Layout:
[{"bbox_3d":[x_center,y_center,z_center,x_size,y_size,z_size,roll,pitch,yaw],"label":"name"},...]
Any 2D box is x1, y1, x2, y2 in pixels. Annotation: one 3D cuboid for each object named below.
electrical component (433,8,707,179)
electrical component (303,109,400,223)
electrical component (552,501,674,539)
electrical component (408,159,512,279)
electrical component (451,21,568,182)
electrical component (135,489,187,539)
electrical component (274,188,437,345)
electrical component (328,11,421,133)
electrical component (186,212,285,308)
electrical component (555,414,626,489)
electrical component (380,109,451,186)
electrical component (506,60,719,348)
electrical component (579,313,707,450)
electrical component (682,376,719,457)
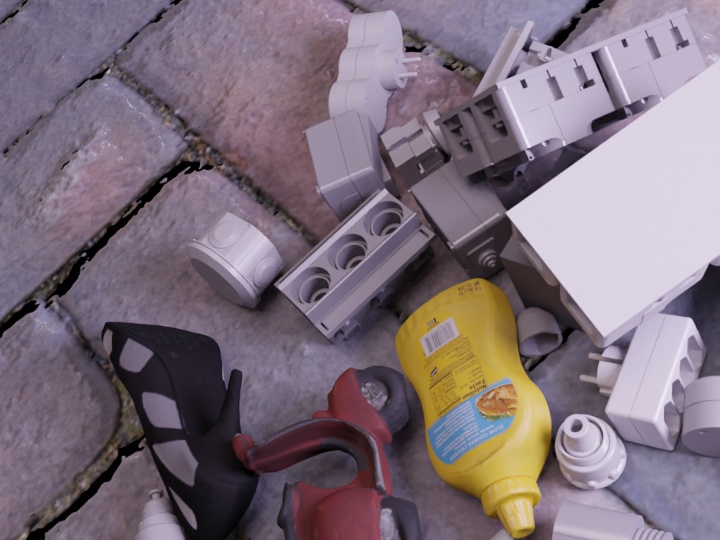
[{"bbox_3d":[0.168,-0.133,0.847,0.186,0.060,0.105,-24,2,-22],"label":"electrical component"},{"bbox_3d":[-0.008,-0.098,0.973,0.061,0.061,0.096,-22,51,10],"label":"electrical component"},{"bbox_3d":[0.172,0.181,0.709,0.081,0.043,0.043,6,61,28],"label":"electrical component"},{"bbox_3d":[0.094,-0.039,0.885,0.061,0.061,0.096,-34,50,1],"label":"electrical component"},{"bbox_3d":[0.133,-0.142,0.934,0.063,0.078,0.121,24,69,12],"label":"electrical component"},{"bbox_3d":[-0.157,0.210,0.848,0.040,0.040,0.078,-23,51,9],"label":"electrical component"},{"bbox_3d":[0.000,0.000,0.902,0.121,0.063,0.079,-43,51,-7],"label":"electrical component"},{"bbox_3d":[0.022,-0.190,1.029,0.074,0.052,0.138,-2,57,24],"label":"electrical component"},{"bbox_3d":[-0.110,-0.008,0.951,0.080,0.080,0.051,27,68,36],"label":"electrical component"},{"bbox_3d":[0.156,0.121,0.746,0.048,0.062,0.048,-13,54,18],"label":"electrical component"},{"bbox_3d":[0.056,-0.112,0.964,0.055,0.048,0.066,-33,50,12],"label":"electrical component"},{"bbox_3d":[0.208,-0.044,0.732,0.186,0.060,0.105,-35,72,0],"label":"electrical component"},{"bbox_3d":[0.195,0.075,0.769,0.076,0.047,0.083,8,62,38],"label":"electrical component"},{"bbox_3d":[0.281,0.113,0.699,0.138,0.052,0.073,-2,58,24],"label":"electrical component"}]
